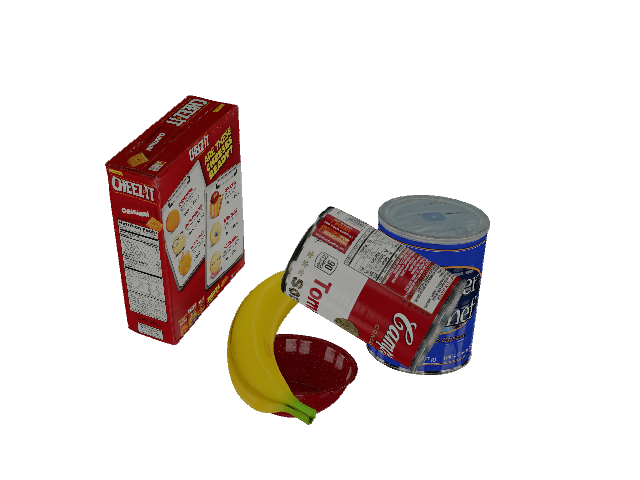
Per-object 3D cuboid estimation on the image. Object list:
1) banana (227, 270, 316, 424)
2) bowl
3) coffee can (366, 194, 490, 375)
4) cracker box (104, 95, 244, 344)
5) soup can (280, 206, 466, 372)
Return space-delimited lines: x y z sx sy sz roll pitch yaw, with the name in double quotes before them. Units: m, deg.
"banana" -0.041 0.079 0.869 0.069 0.037 0.198 17 32 -12
"bowl" -0.035 0.178 1.352 0.162 0.055 0.162 4 21 -2
"coffee can" 0.099 0.040 1.004 0.103 0.140 0.103 3 24 -2
"cracker box" -0.150 -0.023 1.142 0.072 0.214 0.164 14 38 20
"soup can" 0.034 0.030 0.691 0.102 0.068 0.068 30 6 11
